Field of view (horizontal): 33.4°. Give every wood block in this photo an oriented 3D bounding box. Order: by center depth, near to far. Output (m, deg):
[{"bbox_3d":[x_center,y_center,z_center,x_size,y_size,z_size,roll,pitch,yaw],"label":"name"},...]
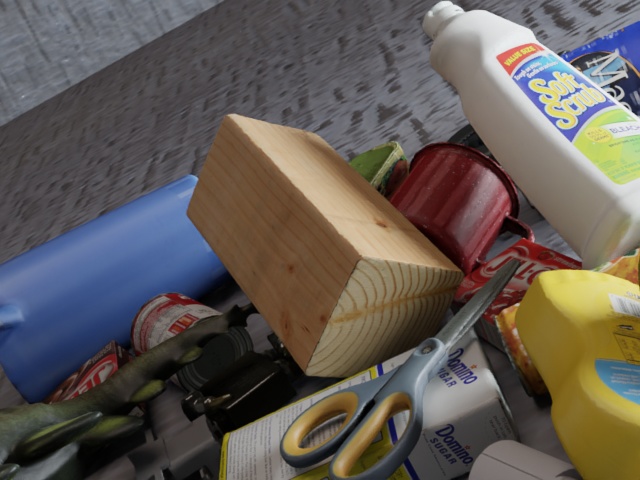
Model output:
[{"bbox_3d":[-0.005,0.000,0.749,0.206,0.090,0.090,48,120,47],"label":"wood block"}]

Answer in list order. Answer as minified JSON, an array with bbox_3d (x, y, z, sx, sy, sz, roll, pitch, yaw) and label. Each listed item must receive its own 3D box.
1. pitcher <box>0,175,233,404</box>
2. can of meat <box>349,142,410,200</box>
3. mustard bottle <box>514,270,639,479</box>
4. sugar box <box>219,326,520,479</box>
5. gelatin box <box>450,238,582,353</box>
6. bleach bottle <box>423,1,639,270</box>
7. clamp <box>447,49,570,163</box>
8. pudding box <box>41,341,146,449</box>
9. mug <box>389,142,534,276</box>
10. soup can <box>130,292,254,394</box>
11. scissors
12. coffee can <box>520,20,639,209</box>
[{"bbox_3d":[-0.198,0.042,1.009,0.242,0.145,0.149,-29,33,-9],"label":"pitcher"},{"bbox_3d":[0.049,-0.019,0.867,0.058,0.084,0.102,-14,26,35],"label":"can of meat"},{"bbox_3d":[0.153,0.084,0.498,0.191,0.096,0.058,-91,25,-65],"label":"mustard bottle"},{"bbox_3d":[0.026,0.121,0.638,0.176,0.048,0.093,-23,22,8],"label":"sugar box"},{"bbox_3d":[0.133,0.036,0.708,0.073,0.030,0.089,-33,22,-10],"label":"gelatin box"},{"bbox_3d":[0.145,-0.083,0.719,0.102,0.068,0.251,-16,50,-29],"label":"bleach bottle"},{"bbox_3d":[0.182,-0.100,0.941,0.210,0.036,0.165,-34,22,-8],"label":"clamp"},{"bbox_3d":[-0.192,0.142,0.851,0.113,0.039,0.090,-43,21,3],"label":"pudding box"},{"bbox_3d":[0.100,-0.008,0.790,0.117,0.093,0.081,24,53,19],"label":"mug"},{"bbox_3d":[-0.103,0.084,0.853,0.068,0.068,0.102,-37,23,-19],"label":"soup can"},{"bbox_3d":[0.046,0.075,0.631,0.096,0.016,0.201,-9,29,36],"label":"scissors"},{"bbox_3d":[0.208,-0.097,0.810,0.140,0.103,0.102,-23,22,17],"label":"coffee can"}]
